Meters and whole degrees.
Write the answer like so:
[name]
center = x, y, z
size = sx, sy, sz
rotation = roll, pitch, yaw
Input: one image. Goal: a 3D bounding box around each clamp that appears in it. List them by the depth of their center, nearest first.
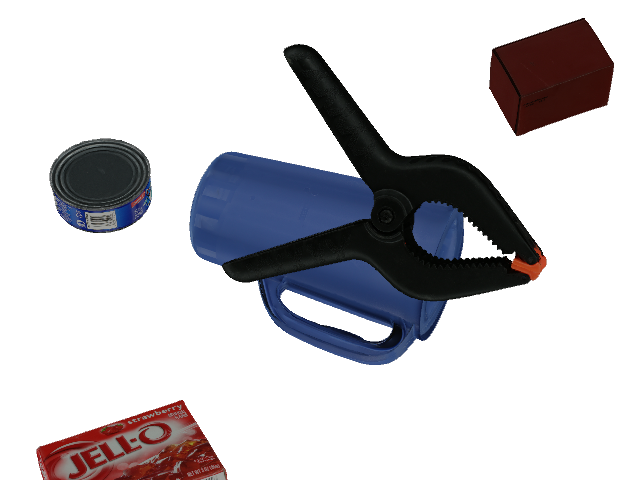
[clamp]
center = 0.044, -0.029, 0.682
size = 0.210, 0.165, 0.036
rotation = 15, 16, 17

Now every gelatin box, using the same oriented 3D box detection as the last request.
[gelatin box]
center = -0.104, 0.129, 0.585
size = 0.089, 0.030, 0.073
rotation = -15, 29, -20

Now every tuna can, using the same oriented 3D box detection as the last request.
[tuna can]
center = -0.189, -0.047, 0.926
size = 0.086, 0.086, 0.034
rotation = 0, -41, -3

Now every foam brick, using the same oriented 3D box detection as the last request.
[foam brick]
center = 0.175, -0.125, 0.814
size = 0.078, 0.051, 0.053
rotation = -19, -30, -5

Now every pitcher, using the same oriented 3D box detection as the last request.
[pitcher]
center = 0.002, 0.006, 0.984
size = 0.243, 0.145, 0.149
rotation = 16, 21, 17
